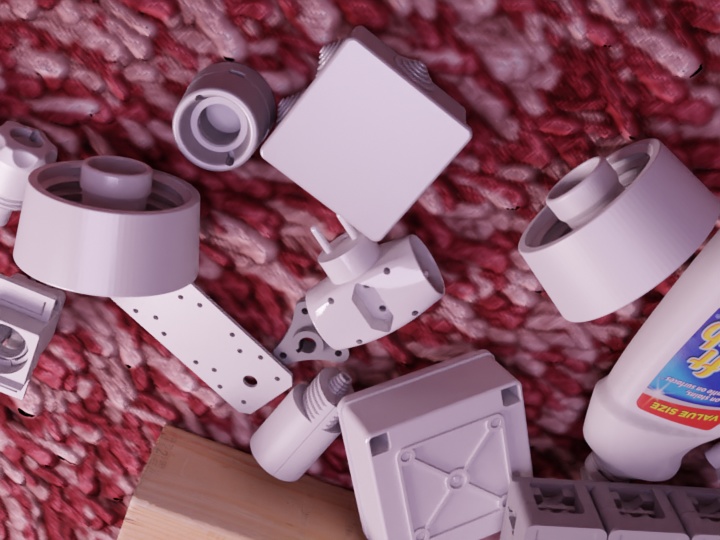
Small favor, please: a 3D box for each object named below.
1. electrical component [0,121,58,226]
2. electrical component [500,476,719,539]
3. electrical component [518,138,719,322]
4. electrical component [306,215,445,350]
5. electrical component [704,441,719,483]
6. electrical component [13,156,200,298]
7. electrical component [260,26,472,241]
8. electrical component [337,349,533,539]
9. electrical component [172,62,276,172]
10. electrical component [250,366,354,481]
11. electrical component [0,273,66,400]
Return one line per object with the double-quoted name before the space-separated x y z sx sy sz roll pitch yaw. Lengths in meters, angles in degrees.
"electrical component" -0.215 -0.056 0.660 0.043 0.043 0.062 28 116 -8
"electrical component" 0.166 0.186 0.668 0.150 0.061 0.089 4 112 -5
"electrical component" 0.139 -0.029 0.607 0.108 0.108 0.060 -38 100 20
"electrical component" 0.000 0.000 0.665 0.077 0.043 0.079 -28 110 17
"electrical component" 0.268 0.126 0.700 0.066 0.048 0.055 44 119 -14
"electrical component" -0.145 -0.033 0.631 0.108 0.108 0.060 11 110 0
"electrical component" 0.005 -0.081 0.624 0.100 0.048 0.099 37 113 -12
"electrical component" 0.051 0.121 0.690 0.109 0.056 0.108 -18 115 -15
"electrical component" -0.080 -0.089 0.629 0.055 0.047 0.055 2 116 4
"electrical component" -0.033 0.098 0.715 0.043 0.043 0.081 35 113 -11
"electrical component" -0.222 0.037 0.693 0.042 0.063 0.081 23 116 -7
